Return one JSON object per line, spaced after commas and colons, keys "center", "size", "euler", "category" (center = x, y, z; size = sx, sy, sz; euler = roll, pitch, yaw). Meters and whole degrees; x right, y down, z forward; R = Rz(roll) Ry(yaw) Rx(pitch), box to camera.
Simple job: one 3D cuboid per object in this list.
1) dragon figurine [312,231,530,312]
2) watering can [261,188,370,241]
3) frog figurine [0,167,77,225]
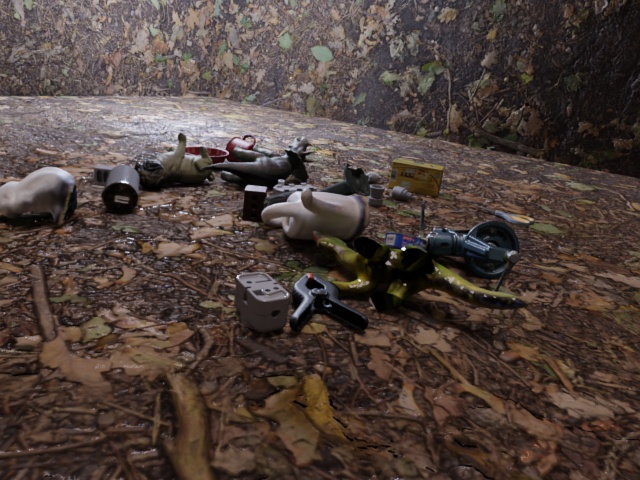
{"center": [0.162, 0.050, 0.943], "size": [0.411, 0.121, 0.244], "euler": [14, 12, 19], "category": "dragon figurine"}
{"center": [0.003, -0.054, 1.074], "size": [0.224, 0.104, 0.346], "euler": [2, -6, -19], "category": "watering can"}
{"center": [-0.591, -0.098, 1.055], "size": [0.159, 0.120, 0.141], "euler": [15, 36, -15], "category": "frog figurine"}
